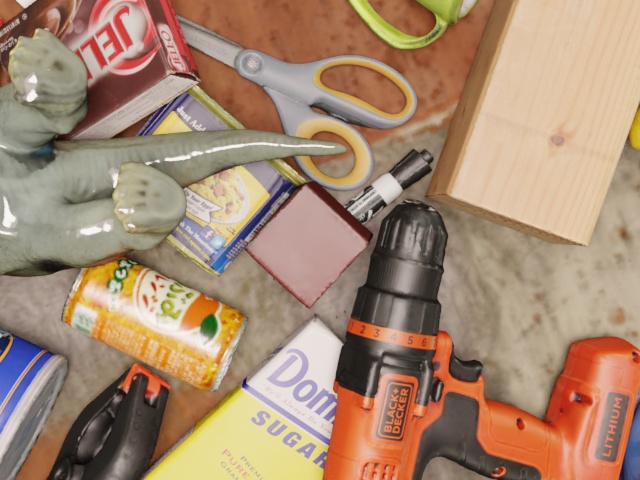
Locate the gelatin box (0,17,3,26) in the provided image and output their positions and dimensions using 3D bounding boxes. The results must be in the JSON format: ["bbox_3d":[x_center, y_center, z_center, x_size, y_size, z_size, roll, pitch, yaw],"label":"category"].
[{"bbox_3d":[-0.240,-0.106,0.646,0.030,0.089,0.073,5,91,43],"label":"gelatin box"}]

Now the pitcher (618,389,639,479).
[{"bbox_3d":[0.317,0.146,0.648,0.242,0.145,0.149,29,103,-5],"label":"pitcher"}]

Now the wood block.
[{"bbox_3d":[0.145,-0.109,0.650,0.091,0.090,0.206,20,91,-3],"label":"wood block"}]

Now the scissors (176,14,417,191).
[{"bbox_3d":[-0.040,-0.091,0.683,0.201,0.016,0.096,11,91,-1],"label":"scissors"}]

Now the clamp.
[{"bbox_3d":[-0.143,0.159,0.644,0.039,0.120,0.171,35,88,-39],"label":"clamp"}]

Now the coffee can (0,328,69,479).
[{"bbox_3d":[-0.238,0.086,0.639,0.140,0.103,0.103,27,91,-1],"label":"coffee can"}]

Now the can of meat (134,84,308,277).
[{"bbox_3d":[-0.073,-0.039,0.663,0.102,0.057,0.084,41,92,-2],"label":"can of meat"}]

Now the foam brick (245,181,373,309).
[{"bbox_3d":[-0.004,0.001,0.632,0.051,0.078,0.053,44,97,1],"label":"foam brick"}]

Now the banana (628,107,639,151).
[{"bbox_3d":[0.253,-0.076,0.655,0.197,0.070,0.037,-15,127,-30],"label":"banana"}]

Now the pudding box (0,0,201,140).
[{"bbox_3d":[-0.135,-0.110,0.640,0.114,0.039,0.090,-28,75,26],"label":"pudding box"}]

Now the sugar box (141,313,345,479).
[{"bbox_3d":[-0.035,0.139,0.673,0.176,0.048,0.093,-44,92,1],"label":"sugar box"}]

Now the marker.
[{"bbox_3d":[0.023,-0.017,0.684,0.121,0.020,0.020,-39,92,0],"label":"marker"}]

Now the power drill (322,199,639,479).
[{"bbox_3d":[0.100,0.081,0.643,0.187,0.057,0.184,12,92,-19],"label":"power drill"}]
